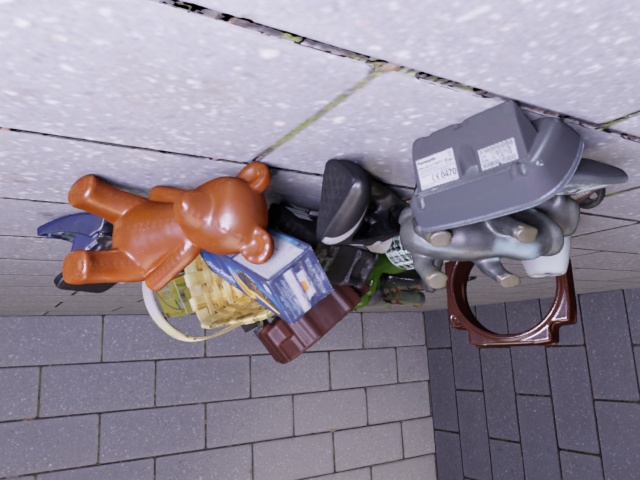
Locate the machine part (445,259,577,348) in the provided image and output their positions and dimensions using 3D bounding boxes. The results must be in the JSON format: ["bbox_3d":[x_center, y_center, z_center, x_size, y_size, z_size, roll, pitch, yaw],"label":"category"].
[{"bbox_3d":[0.322,0.080,0.919,0.201,0.201,0.087,-9,165,31],"label":"machine part"}]

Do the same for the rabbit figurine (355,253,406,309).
[{"bbox_3d":[0.086,0.034,0.948,0.170,0.121,0.159,-24,158,10],"label":"rabbit figurine"}]

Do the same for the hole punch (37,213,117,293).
[{"bbox_3d":[-0.301,0.004,0.733,0.116,0.092,0.142,-34,161,6],"label":"hole punch"}]

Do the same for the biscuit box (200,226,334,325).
[{"bbox_3d":[-0.073,0.022,0.592,0.059,0.062,0.203,-39,-148,-20],"label":"biscuit box"}]

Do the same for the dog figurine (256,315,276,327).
[{"bbox_3d":[-0.066,0.135,1.040,0.190,0.172,0.121,-40,130,16],"label":"dog figurine"}]

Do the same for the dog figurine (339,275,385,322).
[{"bbox_3d":[0.038,0.084,1.132,0.108,0.192,0.219,-17,151,-48],"label":"dog figurine"}]

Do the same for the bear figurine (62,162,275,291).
[{"bbox_3d":[-0.147,-0.016,0.537,0.196,0.120,0.132,-13,161,37],"label":"bear figurine"}]

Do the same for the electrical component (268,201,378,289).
[{"bbox_3d":[-0.010,0.003,0.676,0.115,0.058,0.134,16,-164,-44],"label":"electrical component"}]

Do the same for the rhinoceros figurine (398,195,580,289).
[{"bbox_3d":[0.179,-0.009,0.563,0.190,0.073,0.112,-7,-149,-3],"label":"rhinoceros figurine"}]

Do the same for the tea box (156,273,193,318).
[{"bbox_3d":[-0.202,0.078,0.985,0.169,0.068,0.098,-23,-177,-40],"label":"tea box"}]

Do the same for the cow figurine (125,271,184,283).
[{"bbox_3d":[-0.281,0.028,0.857,0.098,0.068,0.167,-15,168,26],"label":"cow figurine"}]

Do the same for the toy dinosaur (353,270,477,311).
[{"bbox_3d":[0.136,0.100,1.232,0.192,0.131,0.405,5,160,-38],"label":"toy dinosaur"}]

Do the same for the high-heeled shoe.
[{"bbox_3d":[0.068,-0.031,0.585,0.145,0.086,0.249,5,178,-8],"label":"high-heeled shoe"}]

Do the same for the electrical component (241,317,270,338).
[{"bbox_3d":[-0.133,0.135,1.009,0.078,0.102,0.045,-30,174,34],"label":"electrical component"}]

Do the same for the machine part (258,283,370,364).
[{"bbox_3d":[-0.011,0.101,0.764,0.179,0.056,0.179,-39,179,-1],"label":"machine part"}]

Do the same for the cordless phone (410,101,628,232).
[{"bbox_3d":[0.189,-0.057,0.506,0.184,0.088,0.147,1,169,-38],"label":"cordless phone"}]

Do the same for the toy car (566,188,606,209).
[{"bbox_3d":[0.250,-0.043,0.665,0.089,0.053,0.202,11,164,-39],"label":"toy car"}]

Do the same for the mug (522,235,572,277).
[{"bbox_3d":[0.307,-0.001,0.748,0.081,0.107,0.109,-4,167,15],"label":"mug"}]
